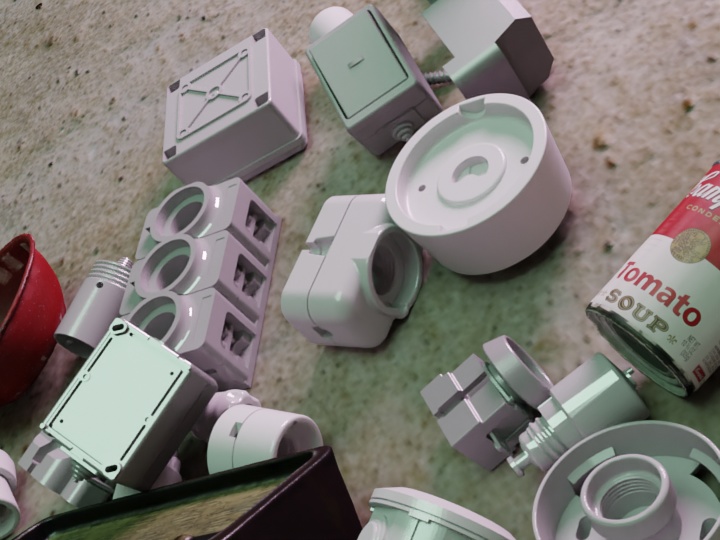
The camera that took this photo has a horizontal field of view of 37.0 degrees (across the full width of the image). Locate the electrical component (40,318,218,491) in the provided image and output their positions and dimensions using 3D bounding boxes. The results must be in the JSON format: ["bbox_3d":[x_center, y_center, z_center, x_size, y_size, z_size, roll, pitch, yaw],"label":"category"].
[{"bbox_3d":[-0.141,0.089,0.653,0.062,0.061,0.096,30,79,20],"label":"electrical component"}]

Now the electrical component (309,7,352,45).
[{"bbox_3d":[-0.006,-0.175,0.852,0.043,0.043,0.081,-41,40,2],"label":"electrical component"}]

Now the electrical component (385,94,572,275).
[{"bbox_3d":[0.077,-0.047,0.658,0.108,0.060,0.108,-22,44,23],"label":"electrical component"}]

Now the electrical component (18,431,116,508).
[{"bbox_3d":[-0.189,0.124,0.730,0.078,0.058,0.057,20,72,47],"label":"electrical component"}]

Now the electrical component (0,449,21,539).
[{"bbox_3d":[-0.269,0.161,0.773,0.045,0.045,0.055,-38,39,6],"label":"electrical component"}]

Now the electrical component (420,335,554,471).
[{"bbox_3d":[0.071,0.068,0.575,0.055,0.048,0.066,-44,39,11],"label":"electrical component"}]

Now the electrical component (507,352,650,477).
[{"bbox_3d":[0.108,0.076,0.540,0.078,0.040,0.040,-39,40,5],"label":"electrical component"}]

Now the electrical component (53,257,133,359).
[{"bbox_3d":[-0.199,0.026,0.835,0.043,0.043,0.081,0,56,40],"label":"electrical component"}]

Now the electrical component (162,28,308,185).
[{"bbox_3d":[-0.103,-0.127,0.879,0.109,0.056,0.108,-27,42,19],"label":"electrical component"}]

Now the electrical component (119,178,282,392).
[{"bbox_3d":[-0.119,0.014,0.765,0.089,0.061,0.150,-17,46,28],"label":"electrical component"}]

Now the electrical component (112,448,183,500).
[{"bbox_3d":[-0.134,0.132,0.690,0.040,0.040,0.078,-16,47,29],"label":"electrical component"}]

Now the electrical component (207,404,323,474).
[{"bbox_3d":[-0.054,0.109,0.636,0.047,0.055,0.055,0,56,35],"label":"electrical component"}]

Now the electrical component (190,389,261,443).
[{"bbox_3d":[-0.094,0.096,0.694,0.061,0.035,0.035,-11,49,36],"label":"electrical component"}]

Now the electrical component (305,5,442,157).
[{"bbox_3d":[0.011,-0.132,0.770,0.062,0.061,0.096,-33,64,12],"label":"electrical component"}]

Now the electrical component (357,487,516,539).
[{"bbox_3d":[0.036,0.140,0.514,0.080,0.080,0.051,7,66,43],"label":"electrical component"}]

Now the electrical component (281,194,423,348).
[{"bbox_3d":[0.000,0.000,0.685,0.059,0.053,0.095,1,56,40],"label":"electrical component"}]

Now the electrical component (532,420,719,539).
[{"bbox_3d":[0.129,0.120,0.486,0.099,0.064,0.099,-23,31,15],"label":"electrical component"}]
